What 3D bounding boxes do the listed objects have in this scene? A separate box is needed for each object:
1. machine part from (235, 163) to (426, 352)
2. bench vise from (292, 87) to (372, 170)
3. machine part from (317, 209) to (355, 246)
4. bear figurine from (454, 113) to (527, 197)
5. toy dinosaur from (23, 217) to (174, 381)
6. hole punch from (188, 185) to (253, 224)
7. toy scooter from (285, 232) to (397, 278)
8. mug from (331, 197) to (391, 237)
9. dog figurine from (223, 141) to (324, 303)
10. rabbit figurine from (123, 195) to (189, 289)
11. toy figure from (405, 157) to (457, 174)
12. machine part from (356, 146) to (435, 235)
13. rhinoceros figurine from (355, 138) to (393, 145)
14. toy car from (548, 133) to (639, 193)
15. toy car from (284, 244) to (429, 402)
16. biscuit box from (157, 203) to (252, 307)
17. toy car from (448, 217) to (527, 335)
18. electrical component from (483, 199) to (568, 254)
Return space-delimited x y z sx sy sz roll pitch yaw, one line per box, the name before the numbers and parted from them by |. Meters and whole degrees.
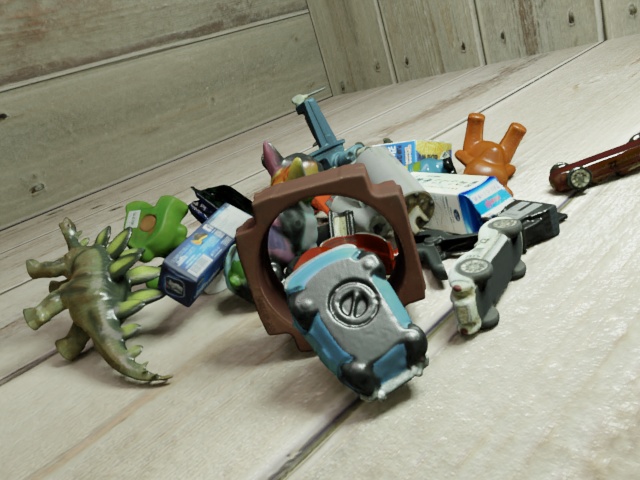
machine part | 0.014 0.020 0.648 0.201 0.201 0.087 -15 17 8
bench vise | 0.013 -0.202 1.133 0.129 0.240 0.224 -28 5 -21
machine part | -0.002 -0.003 0.923 0.139 0.084 0.039 -17 -19 20
bear figurine | 0.308 -0.151 0.984 0.120 0.131 0.196 18 22 11
toy dinosaur | -0.348 0.084 0.841 0.198 0.104 0.472 -36 47 -5
hole punch | -0.187 -0.040 1.030 0.092 0.142 0.116 -56 -13 21
toy scooter | 0.046 0.035 0.780 0.135 0.075 0.184 2 23 43
mug | 0.076 -0.050 0.950 0.081 0.109 0.107 -27 33 -17
dog figurine | -0.068 -0.031 0.809 0.191 0.219 0.109 -29 44 -32
rabbit figurine | -0.284 0.014 1.038 0.121 0.170 0.159 -15 60 15
toy figure | 0.179 -0.111 1.055 0.180 0.082 0.089 -18 -3 23
machine part | 0.118 -0.087 0.882 0.079 0.079 0.243 -19 37 -5
rhinoceros figurine | 0.109 -0.204 1.401 0.190 0.073 0.112 -7 32 23
toy car | 0.477 -0.125 0.876 0.202 0.053 0.089 -20 8 6
toy car | 0.039 0.092 0.567 0.109 0.102 0.162 -32 67 -13
biscuit box | -0.177 0.018 0.851 0.059 0.062 0.203 28 36 4
toy car | 0.199 0.036 0.639 0.056 0.073 0.202 2 26 37
electrical component | 0.303 -0.028 0.768 0.119 0.047 0.075 -26 21 -18
